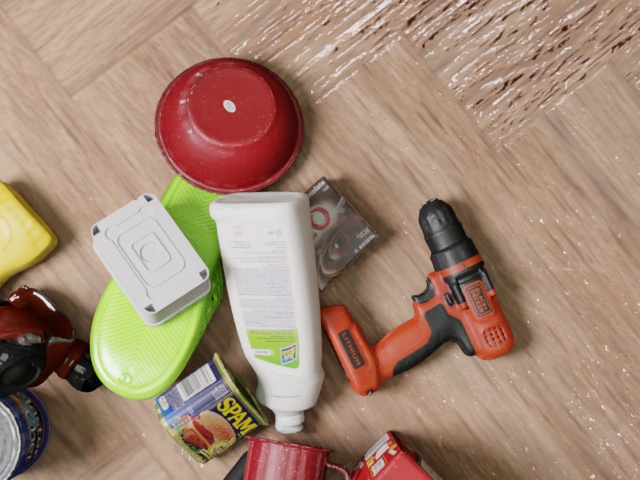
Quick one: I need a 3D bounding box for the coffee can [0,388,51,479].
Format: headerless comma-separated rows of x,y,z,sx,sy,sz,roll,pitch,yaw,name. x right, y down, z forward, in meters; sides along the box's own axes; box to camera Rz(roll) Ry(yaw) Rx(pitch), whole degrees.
-0.335,0.197,1.068,0.103,0.140,0.103,0,86,-3,coffee can

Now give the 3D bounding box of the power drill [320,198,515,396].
0.094,0.069,1.139,0.187,0.057,0.184,-25,87,-4,power drill

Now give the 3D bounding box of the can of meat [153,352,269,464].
-0.113,0.177,1.102,0.084,0.102,0.057,-34,48,-2,can of meat

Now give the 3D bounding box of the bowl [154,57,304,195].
-0.095,-0.131,1.129,0.162,0.055,0.162,2,73,-6,bowl

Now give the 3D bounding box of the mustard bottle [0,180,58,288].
-0.377,0.031,1.120,0.191,0.058,0.096,-43,86,-4,mustard bottle

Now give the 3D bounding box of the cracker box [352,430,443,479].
0.129,0.296,1.070,0.214,0.164,0.072,44,87,1,cracker box

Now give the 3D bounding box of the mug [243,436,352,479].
-0.025,0.248,1.081,0.117,0.093,0.081,8,79,9,mug

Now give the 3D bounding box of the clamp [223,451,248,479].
-0.126,0.309,1.094,0.209,0.036,0.164,-5,82,-26,clamp

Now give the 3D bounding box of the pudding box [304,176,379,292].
-0.007,0.002,1.148,0.113,0.039,0.090,-43,89,-4,pudding box

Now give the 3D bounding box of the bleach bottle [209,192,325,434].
-0.050,0.078,1.106,0.103,0.068,0.251,1,105,22,bleach bottle
